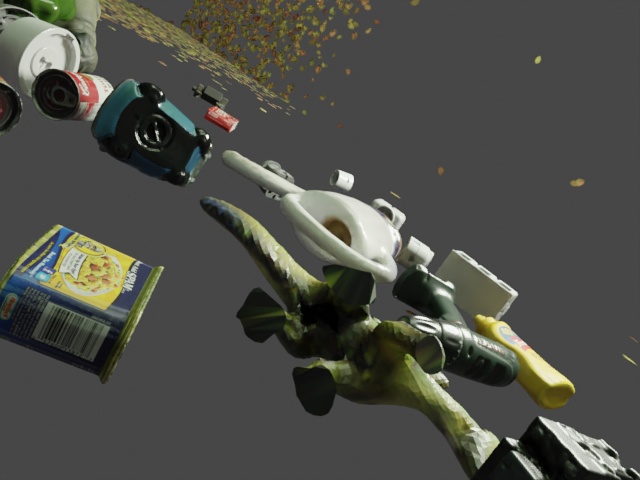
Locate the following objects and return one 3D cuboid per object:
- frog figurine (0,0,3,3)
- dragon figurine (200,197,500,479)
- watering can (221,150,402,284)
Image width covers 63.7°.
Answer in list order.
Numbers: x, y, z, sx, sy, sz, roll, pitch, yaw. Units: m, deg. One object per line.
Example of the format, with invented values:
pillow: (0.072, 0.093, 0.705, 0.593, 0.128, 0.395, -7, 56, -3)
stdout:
frog figurine: (-0.570, -0.397, 0.876, 0.136, 0.121, 0.163, 38, 48, -16)
dragon figurine: (0.039, 0.103, 0.556, 0.417, 0.122, 0.239, 46, 2, 34)
watering can: (0.003, -0.043, 0.860, 0.352, 0.103, 0.224, 41, 16, 26)
